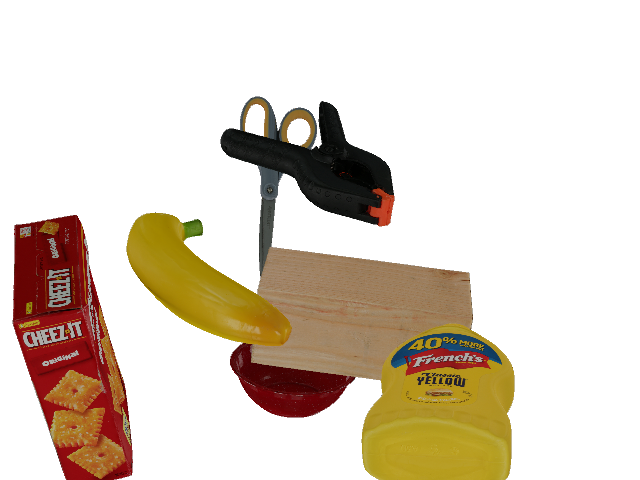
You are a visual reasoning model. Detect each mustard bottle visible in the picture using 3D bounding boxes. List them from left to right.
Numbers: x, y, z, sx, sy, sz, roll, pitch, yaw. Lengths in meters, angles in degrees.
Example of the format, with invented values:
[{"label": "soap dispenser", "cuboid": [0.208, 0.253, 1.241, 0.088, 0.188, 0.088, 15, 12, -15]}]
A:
[{"label": "mustard bottle", "cuboid": [0.090, 0.108, 0.763, 0.096, 0.058, 0.191, 0, 19, 12]}]

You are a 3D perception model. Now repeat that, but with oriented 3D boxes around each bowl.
[{"label": "bowl", "cuboid": [-0.035, 0.178, 1.352, 0.162, 0.055, 0.162, 4, 21, -2]}]

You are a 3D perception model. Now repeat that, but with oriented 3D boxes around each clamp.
[{"label": "clamp", "cuboid": [-0.005, -0.064, 0.909, 0.120, 0.039, 0.172, -19, 40, -21]}]

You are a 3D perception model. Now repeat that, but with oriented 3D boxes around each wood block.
[{"label": "wood block", "cuboid": [0.041, 0.077, 1.067, 0.206, 0.090, 0.090, 7, 28, 2]}]

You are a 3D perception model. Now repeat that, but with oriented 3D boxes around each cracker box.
[{"label": "cracker box", "cuboid": [-0.241, 0.107, 1.043, 0.072, 0.214, 0.164, -12, 35, -8]}]

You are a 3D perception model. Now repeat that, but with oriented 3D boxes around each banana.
[{"label": "banana", "cuboid": [-0.082, 0.017, 0.679, 0.069, 0.037, 0.198, -8, 24, -20]}]

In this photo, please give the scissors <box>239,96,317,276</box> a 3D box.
[{"label": "scissors", "cuboid": [-0.039, -0.065, 1.187, 0.096, 0.202, 0.016, -10, -8, -11]}]
